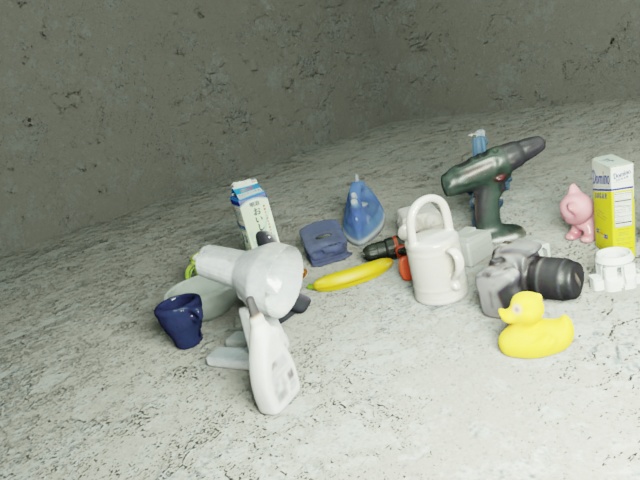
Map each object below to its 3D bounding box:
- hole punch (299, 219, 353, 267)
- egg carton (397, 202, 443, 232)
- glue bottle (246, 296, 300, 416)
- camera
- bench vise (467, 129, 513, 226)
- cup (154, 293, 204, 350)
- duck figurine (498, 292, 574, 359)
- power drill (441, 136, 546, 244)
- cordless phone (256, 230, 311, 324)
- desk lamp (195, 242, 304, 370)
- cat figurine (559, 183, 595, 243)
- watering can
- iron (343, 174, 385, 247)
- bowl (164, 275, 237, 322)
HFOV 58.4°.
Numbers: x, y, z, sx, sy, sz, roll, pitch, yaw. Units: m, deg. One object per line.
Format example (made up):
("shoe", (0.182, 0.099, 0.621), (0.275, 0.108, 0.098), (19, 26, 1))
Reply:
("hole punch", (0.013, 0.005, 1.405), (0.109, 0.091, 0.101), (-16, 17, -8))
("egg carton", (0.245, -0.044, 1.415), (0.107, 0.069, 0.150), (-13, 16, 2))
("glue bottle", (-0.077, 0.159, 0.820), (0.037, 0.173, 0.078), (-3, 20, 32))
("camera", (0.345, 0.058, 0.937), (0.136, 0.101, 0.143), (3, 23, 45))
("bench vise", (0.400, -0.147, 1.362), (0.121, 0.220, 0.207), (-11, 17, 9))
("cup", (-0.252, 0.161, 1.097), (0.117, 0.095, 0.092), (1, 22, 42))
("duck figurine", (0.303, 0.114, 0.813), (0.104, 0.086, 0.077), (-10, 17, 13))
("power drill", (0.387, -0.104, 1.250), (0.229, 0.208, 0.075), (-12, 17, 6))
("cordless phone", (-0.103, 0.062, 1.142), (0.094, 0.185, 0.147), (-28, 21, -39))
("desk lamp", (-0.118, 0.106, 0.959), (0.202, 0.214, 0.118), (-4, 19, 31))
("cat figurine", (0.531, -0.060, 1.147), (0.128, 0.118, 0.067), (-21, 18, -22))
("watering can", (0.200, 0.011, 1.046), (0.101, 0.194, 0.172), (-28, 21, -39))
("iron", (0.106, -0.088, 1.548), (0.118, 0.141, 0.258), (-11, 17, 10))
("bowl", (-0.245, 0.129, 1.232), (0.167, 0.075, 0.167), (-13, 16, 4))
